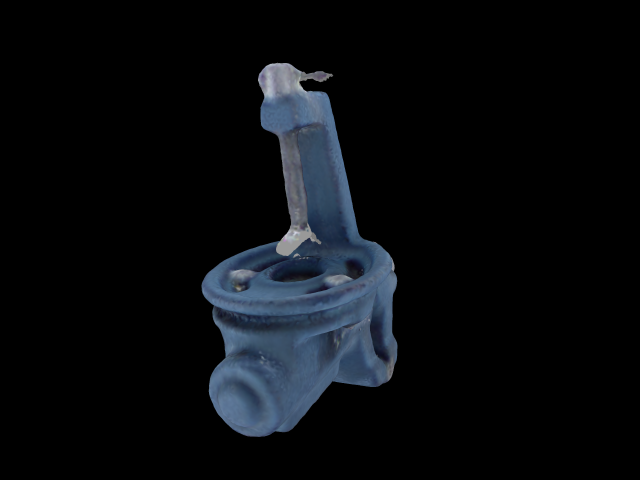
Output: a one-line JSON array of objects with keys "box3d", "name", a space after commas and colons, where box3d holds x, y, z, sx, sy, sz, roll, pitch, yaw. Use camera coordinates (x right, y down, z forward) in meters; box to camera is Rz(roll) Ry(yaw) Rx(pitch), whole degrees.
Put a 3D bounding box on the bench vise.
[{"box3d": [-0.008, 0.001, 0.402, 0.121, 0.220, 0.208, 0, 2, 10], "name": "bench vise"}]
